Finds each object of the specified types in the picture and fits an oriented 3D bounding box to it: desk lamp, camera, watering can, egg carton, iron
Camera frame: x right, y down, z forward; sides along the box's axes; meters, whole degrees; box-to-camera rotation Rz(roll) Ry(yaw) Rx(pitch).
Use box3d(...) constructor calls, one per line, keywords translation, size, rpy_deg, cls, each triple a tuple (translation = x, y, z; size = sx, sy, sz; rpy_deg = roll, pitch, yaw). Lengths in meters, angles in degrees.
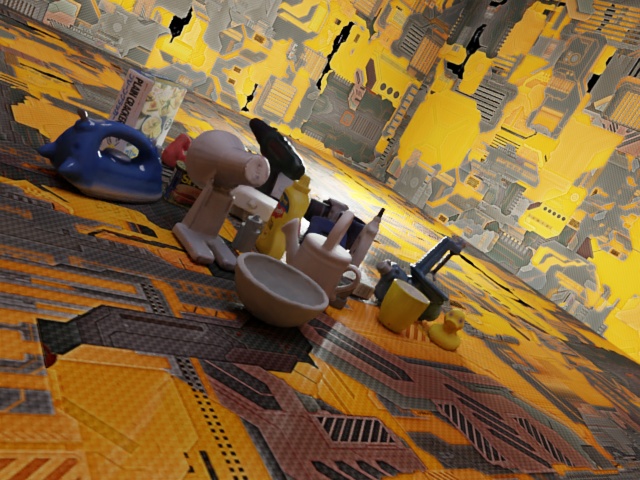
box3d(translation=(-0.182, -0.085, 1.065), size=(0.118, 0.213, 0.202), rpy_deg=(17, 18, -42), cls="desk lamp")
box3d(translation=(0.013, -0.086, 1.714), size=(0.137, 0.101, 0.143), rpy_deg=(25, 14, -17), cls="camera")
box3d(translation=(0.003, 0.024, 1.089), size=(0.173, 0.194, 0.101), rpy_deg=(26, 14, -13), cls="watering can")
box3d(translation=(-0.160, -0.078, 1.396), size=(0.150, 0.069, 0.107), rpy_deg=(30, 13, 2), cls="egg carton")
box3d(translation=(-0.377, -0.157, 1.083), size=(0.118, 0.141, 0.259), rpy_deg=(37, 15, 30), cls="iron")

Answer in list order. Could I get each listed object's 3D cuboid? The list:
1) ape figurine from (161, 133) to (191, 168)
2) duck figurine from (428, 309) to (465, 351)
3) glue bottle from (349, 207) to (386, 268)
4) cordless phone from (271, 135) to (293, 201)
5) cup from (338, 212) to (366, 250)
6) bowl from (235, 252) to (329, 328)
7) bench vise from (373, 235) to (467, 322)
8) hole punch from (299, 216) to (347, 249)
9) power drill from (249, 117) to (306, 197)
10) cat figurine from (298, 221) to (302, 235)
box3d(translation=(-0.366, -0.233, 1.492), size=(0.076, 0.092, 0.077), rpy_deg=(20, 16, -35), cls="ape figurine")
box3d(translation=(0.298, 0.195, 1.300), size=(0.077, 0.086, 0.105), rpy_deg=(34, 14, 19), cls="duck figurine")
box3d(translation=(0.127, -0.011, 1.517), size=(0.037, 0.173, 0.078), rpy_deg=(27, 14, -9), cls="glue bottle")
box3d(translation=(-0.111, -0.213, 1.742), size=(0.147, 0.185, 0.094), rpy_deg=(29, 13, -1), cls="cordless phone")
box3d(translation=(0.084, -0.020, 1.631), size=(0.091, 0.095, 0.118), rpy_deg=(35, 15, 24), cls="cup")
box3d(translation=(-0.074, 0.093, 0.936), size=(0.167, 0.074, 0.167), rpy_deg=(28, 13, -7), cls="bowl")
box3d(translation=(0.239, 0.078, 1.319), size=(0.208, 0.219, 0.121), rpy_deg=(16, 19, -44), cls="bench vise")
box3d(translation=(0.013, 0.005, 1.400), size=(0.109, 0.091, 0.101), rpy_deg=(26, 14, -14), cls="hole punch")
box3d(translation=(-0.150, -0.196, 1.549), size=(0.229, 0.208, 0.076), rpy_deg=(36, 15, 27), cls="power drill")
box3d(translation=(-0.063, -0.087, 1.525), size=(0.067, 0.117, 0.127), rpy_deg=(25, 14, -17), cls="cat figurine")
